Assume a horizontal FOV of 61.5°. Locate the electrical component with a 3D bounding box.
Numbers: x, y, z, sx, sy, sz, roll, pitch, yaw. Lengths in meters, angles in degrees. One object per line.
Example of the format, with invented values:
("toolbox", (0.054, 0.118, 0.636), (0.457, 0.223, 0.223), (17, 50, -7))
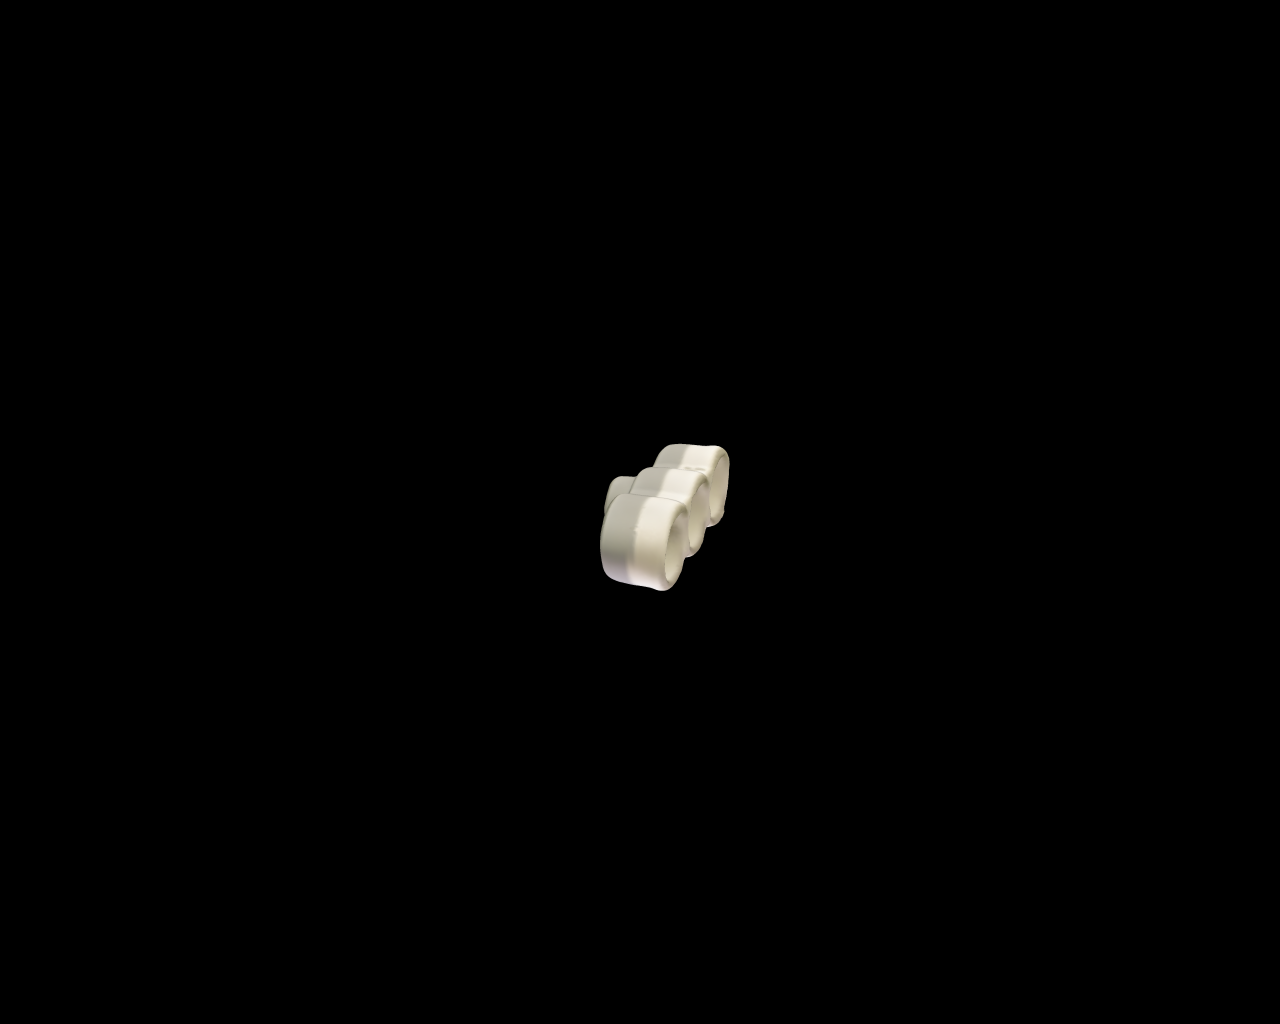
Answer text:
("electrical component", (0.001, -0.003, 0.650), (0.074, 0.052, 0.138), (8, 26, 18))
